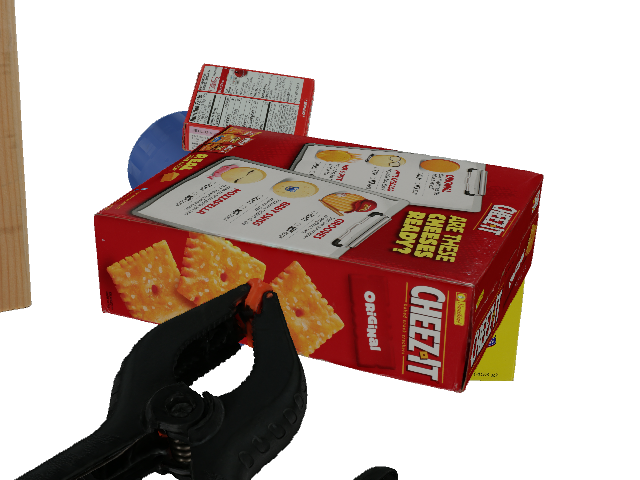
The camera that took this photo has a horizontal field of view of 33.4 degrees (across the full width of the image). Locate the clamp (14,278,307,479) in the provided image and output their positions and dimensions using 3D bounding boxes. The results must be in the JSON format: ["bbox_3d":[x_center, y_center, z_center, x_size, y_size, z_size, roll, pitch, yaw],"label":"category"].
[{"bbox_3d":[-0.046,0.083,0.411,0.120,0.039,0.171,24,49,17],"label":"clamp"}]

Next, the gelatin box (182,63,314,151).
[{"bbox_3d":[-0.052,-0.092,0.788,0.089,0.073,0.030,8,-44,0],"label":"gelatin box"}]

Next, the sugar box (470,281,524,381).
[{"bbox_3d":[0.119,0.031,0.873,0.093,0.176,0.048,0,28,0],"label":"sugar box"}]

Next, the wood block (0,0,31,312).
[{"bbox_3d":[-0.222,-0.065,0.600,0.090,0.206,0.090,-9,27,-27],"label":"wood block"}]

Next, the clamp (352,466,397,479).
[{"bbox_3d":[-0.033,0.201,0.634,0.210,0.036,0.164,-5,28,1],"label":"clamp"}]

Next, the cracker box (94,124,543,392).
[{"bbox_3d":[0.004,0.002,0.618,0.214,0.072,0.164,11,27,20],"label":"cracker box"}]

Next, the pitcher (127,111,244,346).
[{"bbox_3d":[-0.088,-0.016,1.008,0.148,0.145,0.243,-12,40,-38],"label":"pitcher"}]
